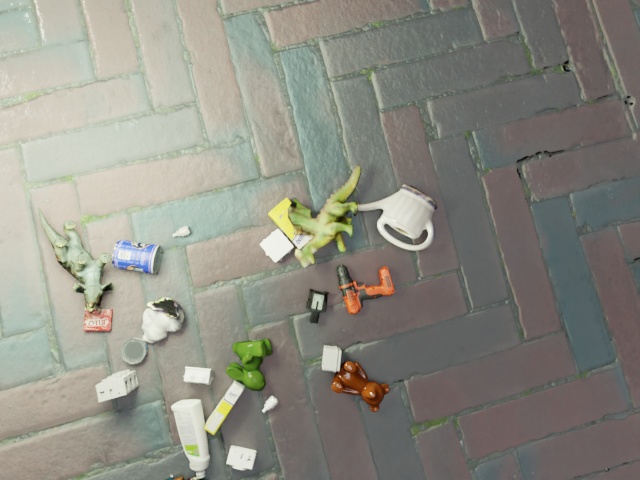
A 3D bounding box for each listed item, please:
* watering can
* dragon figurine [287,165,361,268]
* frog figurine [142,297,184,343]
[{"bbox_3d":[0.282,-0.110,1.900,0.349,0.103,0.226,33,80,10],"label":"watering can"},{"bbox_3d":[0.006,-0.093,1.842,0.243,0.120,0.416,10,75,-2],"label":"dragon figurine"},{"bbox_3d":[-0.547,0.285,1.787,0.137,0.125,0.156,16,118,-11],"label":"frog figurine"}]
